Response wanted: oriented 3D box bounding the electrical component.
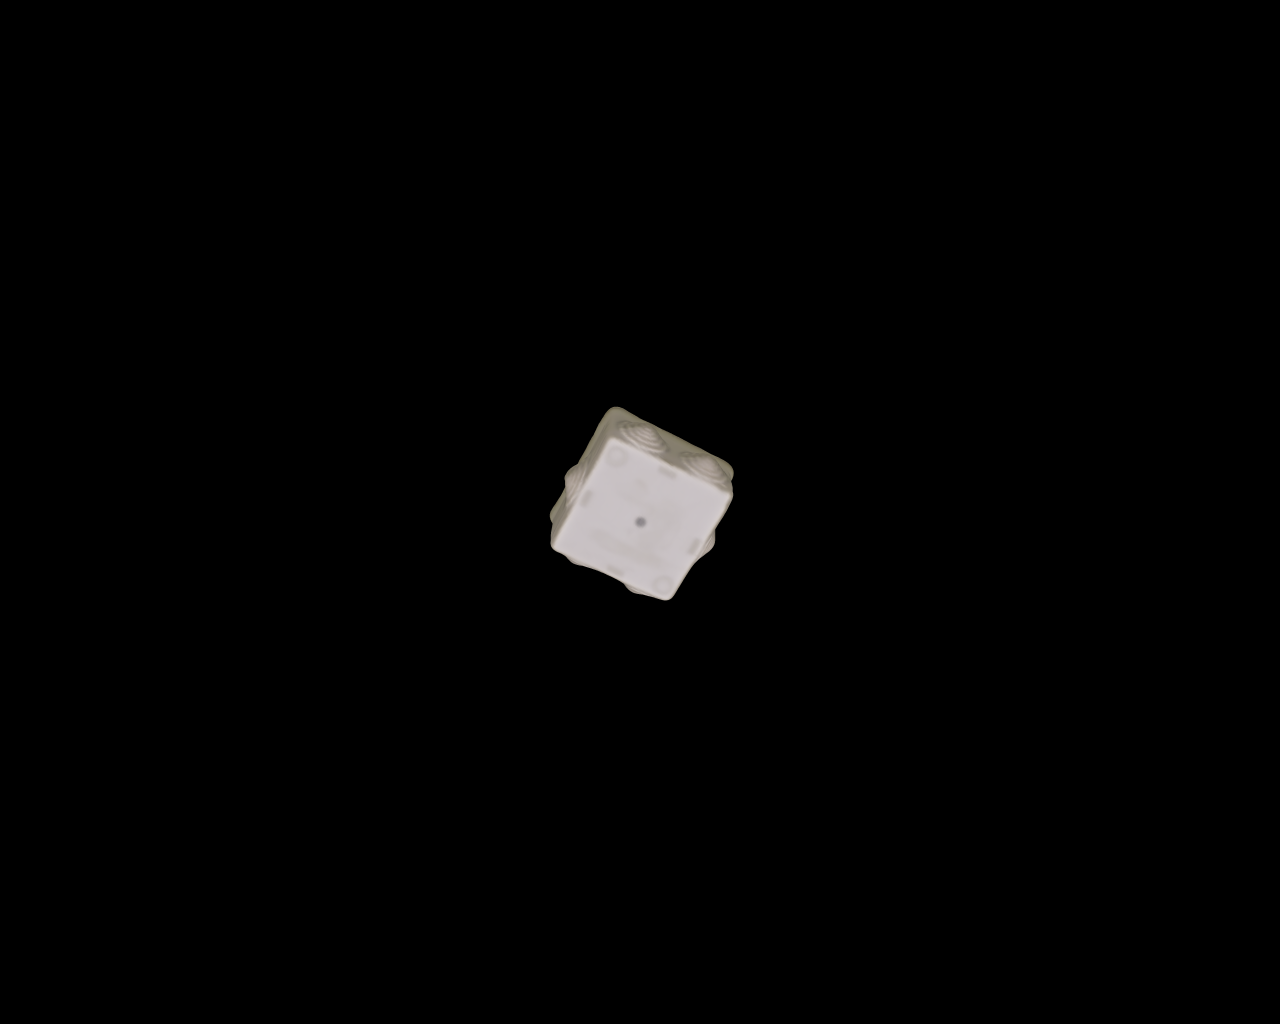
[{"bbox_3d":[0.001,-0.003,0.650,0.100,0.099,0.048,26,21,-11],"label":"electrical component"}]
